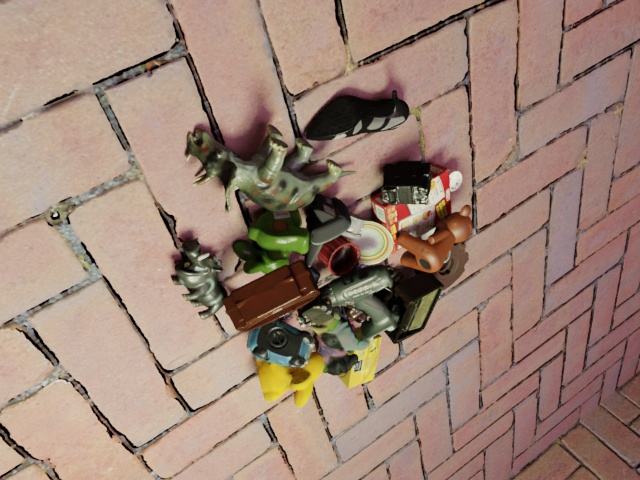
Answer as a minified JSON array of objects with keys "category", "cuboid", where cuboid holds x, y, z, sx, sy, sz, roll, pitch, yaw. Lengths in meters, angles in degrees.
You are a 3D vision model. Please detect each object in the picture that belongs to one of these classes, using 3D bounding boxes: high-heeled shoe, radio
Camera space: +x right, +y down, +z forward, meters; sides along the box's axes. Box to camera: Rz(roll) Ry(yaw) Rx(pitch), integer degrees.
[{"category":"high-heeled shoe","cuboid":[0.088,-0.262,1.218,0.249,0.086,0.145,-23,161,0]},{"category":"radio","cuboid":[0.264,0.199,1.567,0.131,0.073,0.229,-21,142,-27]}]

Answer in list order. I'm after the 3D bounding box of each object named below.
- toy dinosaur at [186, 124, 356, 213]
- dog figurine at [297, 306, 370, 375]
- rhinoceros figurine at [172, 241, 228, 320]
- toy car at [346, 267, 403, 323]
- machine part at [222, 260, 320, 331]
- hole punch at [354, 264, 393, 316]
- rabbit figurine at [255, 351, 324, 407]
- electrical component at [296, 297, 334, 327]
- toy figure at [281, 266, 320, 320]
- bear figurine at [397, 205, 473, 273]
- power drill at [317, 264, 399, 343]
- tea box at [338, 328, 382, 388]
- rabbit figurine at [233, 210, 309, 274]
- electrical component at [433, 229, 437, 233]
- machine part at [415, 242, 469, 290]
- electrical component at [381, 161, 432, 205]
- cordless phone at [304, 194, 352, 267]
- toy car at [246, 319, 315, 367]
[{"category":"toy dinosaur","cuboid":[-0.086,-0.123,1.137,0.404,0.131,0.192,18,118,-45]},{"category":"dog figurine","cuboid":[0.016,0.261,1.452,0.219,0.109,0.191,32,99,-39]},{"category":"rhinoceros figurine","cuboid":[-0.256,0.086,1.168,0.112,0.073,0.190,-30,131,-15]},{"category":"toy car","cuboid":[0.160,0.157,1.523,0.202,0.053,0.089,-36,129,-10]},{"category":"machine part","cuboid":[-0.104,0.129,1.211,0.201,0.087,0.201,-25,171,0]},{"category":"hole punch","cuboid":[0.125,0.127,1.443,0.142,0.092,0.115,31,120,-15]},{"category":"rabbit figurine","cuboid":[-0.070,0.341,1.386,0.173,0.162,0.121,-15,119,-8]},{"category":"electrical component","cuboid":[-0.010,0.176,1.283,0.102,0.045,0.078,-25,124,22]},{"category":"toy figure","cuboid":[-0.060,0.134,1.347,0.064,0.058,0.154,36,99,-18]},{"category":"bear figurine","cuboid":[0.308,-0.012,1.402,0.196,0.132,0.120,-50,143,-23]},{"category":"power drill","cuboid":[0.093,0.165,1.355,0.232,0.086,0.207,-29,119,9]},{"category":"tea box","cuboid":[0.116,0.346,1.597,0.098,0.068,0.169,-13,125,-29]},{"category":"rabbit figurine","cuboid":[-0.107,0.029,1.214,0.159,0.121,0.170,-15,140,-23]},{"category":"electrical component","cuboid":[0.347,-0.036,1.489,0.063,0.021,0.094,-40,-174,45]},{"category":"machine part","cuboid":[0.369,0.072,1.613,0.179,0.056,0.179,-18,128,-25]},{"category":"electrical component","cuboid":[0.213,-0.144,1.315,0.115,0.134,0.058,1,131,14]},{"category":"cordless phone","cuboid":[-0.002,-0.003,1.247,0.089,0.147,0.184,17,114,-13]},{"category":"toy car","cuboid":[-0.097,0.257,1.334,0.103,0.162,0.109,109,-1,-69]}]
